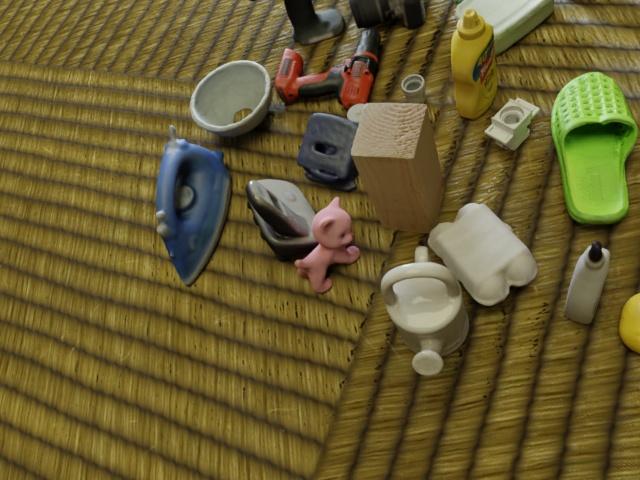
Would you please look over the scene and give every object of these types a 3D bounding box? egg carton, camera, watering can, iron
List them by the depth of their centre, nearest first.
[{"bbox_3d":[0.139,0.086,0.747,0.101,0.194,0.172,-26,58,4],"label":"watering can"},{"bbox_3d":[0.233,0.019,0.824,0.107,0.070,0.150,-35,58,-1],"label":"egg carton"},{"bbox_3d":[-0.240,-0.065,0.989,0.118,0.142,0.258,-7,61,16],"label":"iron"},{"bbox_3d":[0.123,-0.481,1.109,0.136,0.101,0.143,-17,59,10],"label":"camera"}]

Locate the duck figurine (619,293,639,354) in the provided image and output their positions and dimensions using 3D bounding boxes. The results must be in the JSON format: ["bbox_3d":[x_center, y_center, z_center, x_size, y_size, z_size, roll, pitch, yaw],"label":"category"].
[{"bbox_3d":[0.422,0.090,0.712,0.077,0.086,0.104,37,80,31],"label":"duck figurine"}]

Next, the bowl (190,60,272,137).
[{"bbox_3d":[-0.160,-0.259,1.105,0.167,0.075,0.167,-8,61,15],"label":"bowl"}]

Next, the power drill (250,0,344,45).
[{"bbox_3d":[-0.025,-0.486,1.099,0.229,0.209,0.075,-14,60,12],"label":"power drill"}]

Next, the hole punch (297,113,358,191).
[{"bbox_3d":[0.020,-0.150,0.975,0.108,0.091,0.101,20,71,27],"label":"hole punch"}]

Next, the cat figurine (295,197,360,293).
[{"bbox_3d":[0.008,0.003,0.882,0.067,0.118,0.128,36,79,31],"label":"cat figurine"}]

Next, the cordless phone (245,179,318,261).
[{"bbox_3d":[-0.074,-0.061,0.904,0.094,0.185,0.147,-32,58,1],"label":"cordless phone"}]

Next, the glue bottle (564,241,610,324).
[{"bbox_3d":[0.337,0.043,0.714,0.037,0.173,0.078,19,71,27],"label":"glue bottle"}]
